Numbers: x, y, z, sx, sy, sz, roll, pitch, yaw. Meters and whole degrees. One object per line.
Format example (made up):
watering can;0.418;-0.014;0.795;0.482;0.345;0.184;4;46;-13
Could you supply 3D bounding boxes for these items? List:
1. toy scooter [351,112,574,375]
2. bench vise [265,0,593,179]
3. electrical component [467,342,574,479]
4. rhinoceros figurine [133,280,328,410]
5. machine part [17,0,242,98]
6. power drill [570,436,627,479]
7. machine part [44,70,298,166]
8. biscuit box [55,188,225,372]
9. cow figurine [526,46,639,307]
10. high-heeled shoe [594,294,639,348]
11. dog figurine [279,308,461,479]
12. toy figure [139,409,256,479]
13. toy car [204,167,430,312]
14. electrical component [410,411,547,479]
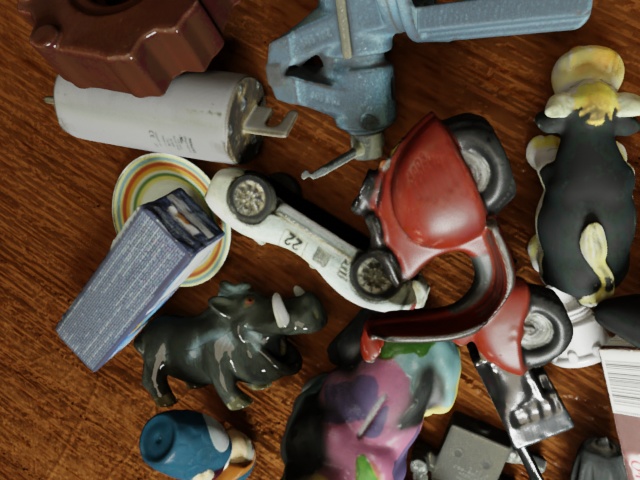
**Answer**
toy scooter;0.074;0.015;0.358;0.135;0.075;0.183;-22;94;11
bench vise;0.075;-0.160;0.367;0.241;0.129;0.223;3;105;22
electrical component;0.158;0.125;0.414;0.048;0.075;0.119;-28;87;10
rhinoceros figurine;-0.082;0.093;0.499;0.190;0.073;0.112;-14;86;22
machine part;-0.150;-0.199;0.428;0.179;0.056;0.179;-4;70;11
power drill;0.286;0.272;0.402;0.207;0.086;0.231;7;105;13
machine part;-0.138;-0.113;0.467;0.243;0.079;0.079;13;105;16
biscuit box;-0.174;0.042;0.502;0.063;0.059;0.202;46;121;-1
cow figurine;0.177;-0.045;0.363;0.068;0.098;0.167;-1;106;19
high-heeled shoe;0.292;0.018;0.279;0.249;0.086;0.145;11;109;15
dog figurine;0.022;0.155;0.394;0.108;0.219;0.191;35;110;5
toy figure;-0.100;0.195;0.493;0.058;0.154;0.064;-13;58;20
toy car;-0.001;-0.001;0.446;0.202;0.073;0.056;32;106;10
electrical component;0.129;0.197;0.458;0.102;0.045;0.078;26;109;12
